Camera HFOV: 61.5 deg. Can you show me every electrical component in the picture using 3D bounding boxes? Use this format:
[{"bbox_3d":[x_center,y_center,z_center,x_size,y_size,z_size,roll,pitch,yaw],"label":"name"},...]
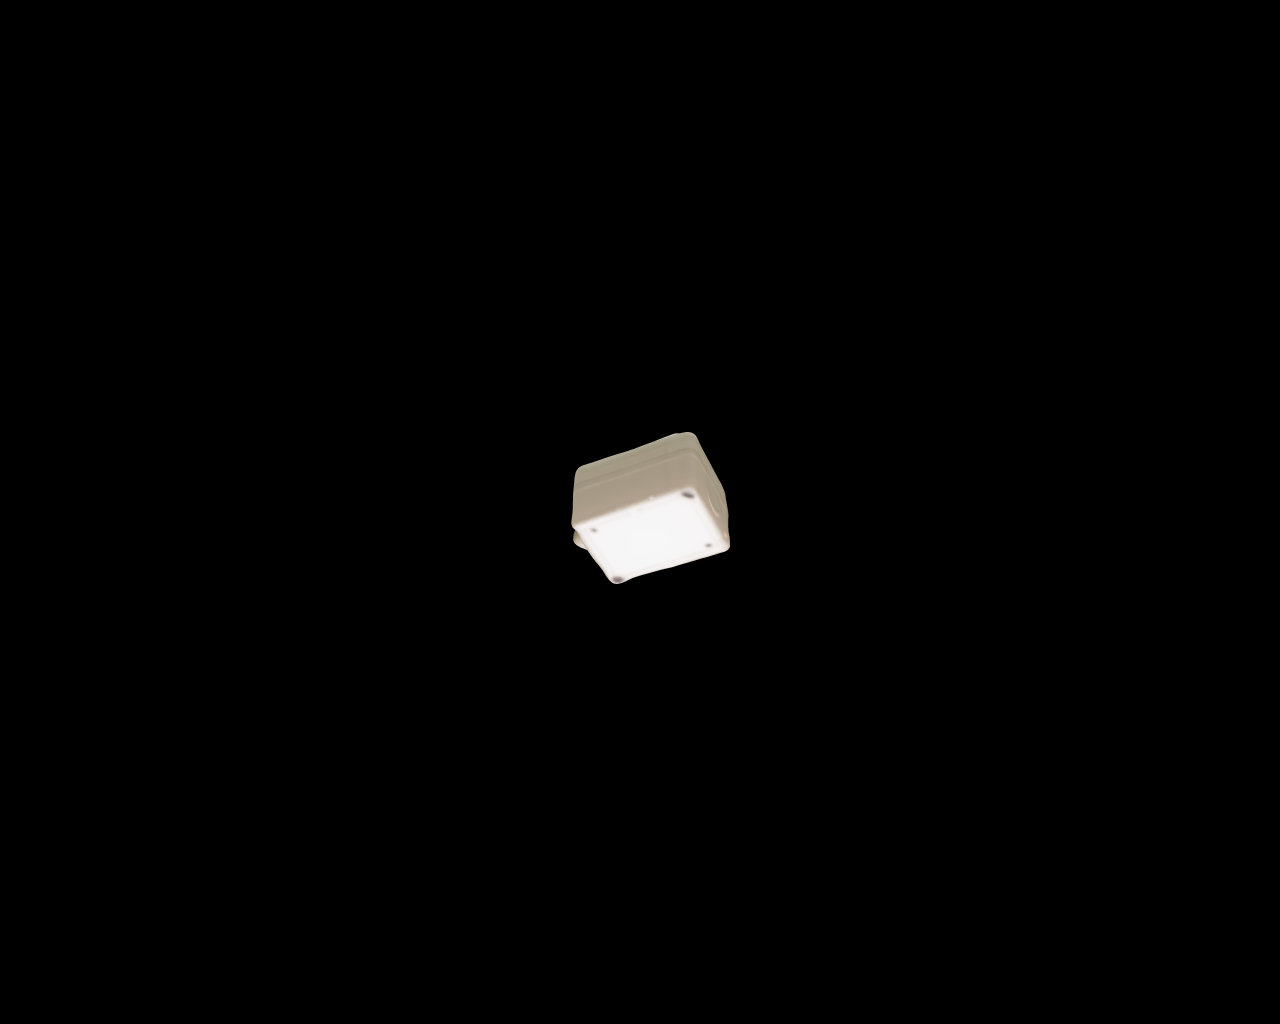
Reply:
[{"bbox_3d":[0.001,-0.003,0.650,0.096,0.061,0.061,-17,-48,16],"label":"electrical component"}]
